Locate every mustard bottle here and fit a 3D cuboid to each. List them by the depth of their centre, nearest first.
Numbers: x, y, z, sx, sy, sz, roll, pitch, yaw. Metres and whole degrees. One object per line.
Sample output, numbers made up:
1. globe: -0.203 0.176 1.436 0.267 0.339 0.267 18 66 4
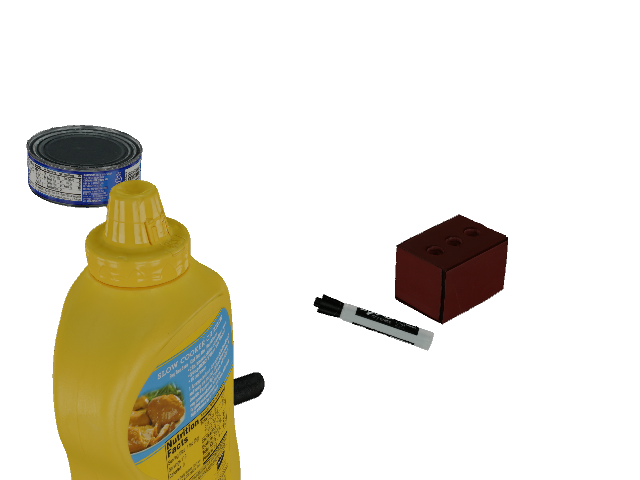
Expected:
1. mustard bottle: -0.072 0.065 0.452 0.058 0.192 0.096 14 31 24

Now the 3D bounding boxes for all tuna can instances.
1. tuna can: -0.179 -0.057 0.811 0.086 0.034 0.086 5 26 -3

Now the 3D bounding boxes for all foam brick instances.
1. foam brick: 0.104 0.022 0.848 0.078 0.051 0.053 -25 38 -36

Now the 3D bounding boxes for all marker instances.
1. marker: 0.051 0.079 1.047 0.121 0.020 0.020 19 1 2

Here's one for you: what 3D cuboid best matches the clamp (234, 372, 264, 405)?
1. clamp: -0.144 0.148 0.992 0.120 0.039 0.171 19 30 25
